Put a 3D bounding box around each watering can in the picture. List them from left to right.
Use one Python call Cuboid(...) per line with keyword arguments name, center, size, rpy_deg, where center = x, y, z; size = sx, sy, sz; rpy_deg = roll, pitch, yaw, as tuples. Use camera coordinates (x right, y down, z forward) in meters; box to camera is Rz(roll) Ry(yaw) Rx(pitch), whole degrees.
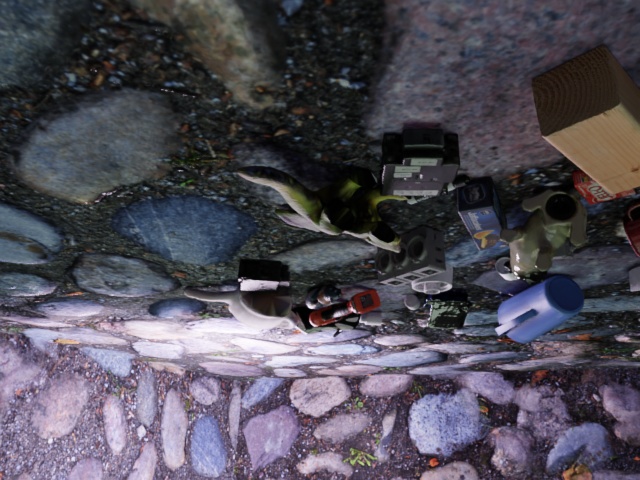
Cuboid(name="watering can", center=(-0.217, 0.180, 1.481), size=(0.347, 0.106, 0.220), rpy_deg=(21, 150, -10))

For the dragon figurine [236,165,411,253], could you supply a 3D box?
Cuboid(name="dragon figurine", center=(0.003, -0.047, 0.925), size=(0.408, 0.124, 0.240), rpy_deg=(16, 161, -28))
